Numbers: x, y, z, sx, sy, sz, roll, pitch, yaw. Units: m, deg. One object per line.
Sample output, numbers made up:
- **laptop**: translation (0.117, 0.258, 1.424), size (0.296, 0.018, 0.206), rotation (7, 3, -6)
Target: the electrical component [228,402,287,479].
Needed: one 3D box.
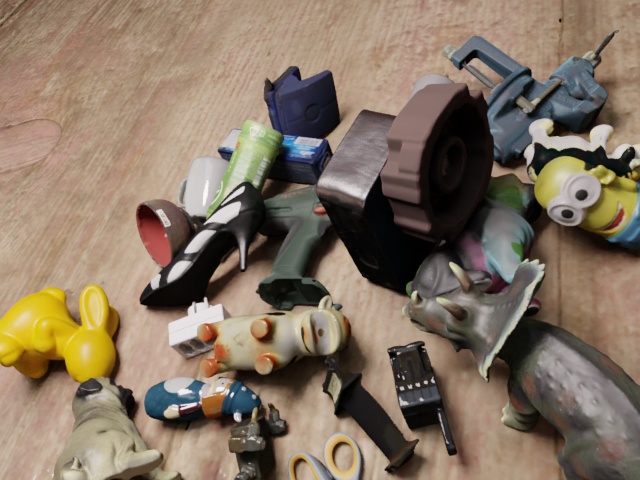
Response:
- **electrical component**: translation (-0.072, 0.233, 0.623), size (0.045, 0.102, 0.078), rotation (-18, 75, 12)

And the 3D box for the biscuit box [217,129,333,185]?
- **biscuit box**: translation (-0.075, -0.144, 0.931), size (0.203, 0.062, 0.059), rotation (13, 59, 28)

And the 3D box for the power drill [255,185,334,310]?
- **power drill**: translation (-0.002, -0.002, 0.781), size (0.232, 0.085, 0.207), rotation (-4, 57, 22)

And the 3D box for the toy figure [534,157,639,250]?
- **toy figure**: translation (0.346, -0.040, 0.646), size (0.180, 0.082, 0.089), rotation (17, 12, -9)

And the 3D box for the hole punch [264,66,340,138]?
- **hole punch**: translation (-0.029, -0.232, 0.942), size (0.092, 0.142, 0.116), rotation (17, 50, 26)

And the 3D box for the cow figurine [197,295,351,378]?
- **cow figurine**: translation (-0.047, 0.126, 0.686), size (0.195, 0.127, 0.085), rotation (-13, 86, 32)

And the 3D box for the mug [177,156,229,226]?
- **mug**: translation (-0.200, -0.077, 0.918), size (0.110, 0.080, 0.107), rotation (-4, 63, 21)

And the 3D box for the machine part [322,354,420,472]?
- **machine part**: translation (0.051, 0.199, 0.618), size (0.039, 0.084, 0.139), rotation (-25, 54, -32)

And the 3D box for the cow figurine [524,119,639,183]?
- **cow figurine**: translation (0.359, -0.101, 0.707), size (0.167, 0.068, 0.098), rotation (9, 45, 10)

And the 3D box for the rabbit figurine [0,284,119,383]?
- **rabbit figurine**: translation (-0.372, 0.151, 0.805), size (0.173, 0.121, 0.162), rotation (24, 55, 19)

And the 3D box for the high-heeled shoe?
- **high-heeled shoe**: translation (-0.185, 0.009, 0.808), size (0.249, 0.086, 0.145), rotation (-20, 60, 26)

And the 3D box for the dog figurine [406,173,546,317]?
- **dog figurine**: translation (0.200, -0.004, 0.693), size (0.192, 0.108, 0.219), rotation (-13, 46, 14)

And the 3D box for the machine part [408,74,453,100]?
- **machine part**: translation (0.164, -0.182, 0.858), size (0.079, 0.079, 0.243), rotation (9, 57, 27)

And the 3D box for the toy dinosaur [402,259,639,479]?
- **toy dinosaur**: translation (0.246, 0.164, 0.487), size (0.131, 0.192, 0.405), rotation (-36, 49, -5)

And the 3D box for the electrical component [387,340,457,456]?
- **electrical component**: translation (0.114, 0.182, 0.602), size (0.048, 0.074, 0.119), rotation (-15, 53, 8)

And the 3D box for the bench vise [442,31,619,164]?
- **bench vise**: translation (0.295, -0.238, 0.810), size (0.223, 0.128, 0.241), rotation (-47, 69, 8)

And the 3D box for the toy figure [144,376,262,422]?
- **toy figure**: translation (-0.150, 0.205, 0.691), size (0.155, 0.057, 0.064), rotation (-8, 42, 16)

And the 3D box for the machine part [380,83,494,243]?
- **machine part**: translation (0.136, -0.087, 0.610), size (0.056, 0.179, 0.179), rotation (16, 61, 38)

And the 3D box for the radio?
- **radio**: translation (0.084, -0.039, 0.682), size (0.073, 0.229, 0.131), rotation (20, 67, 34)

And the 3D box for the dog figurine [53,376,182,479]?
- **dog figurine**: translation (-0.278, 0.235, 0.653), size (0.121, 0.172, 0.191), rotation (-33, 56, -19)
